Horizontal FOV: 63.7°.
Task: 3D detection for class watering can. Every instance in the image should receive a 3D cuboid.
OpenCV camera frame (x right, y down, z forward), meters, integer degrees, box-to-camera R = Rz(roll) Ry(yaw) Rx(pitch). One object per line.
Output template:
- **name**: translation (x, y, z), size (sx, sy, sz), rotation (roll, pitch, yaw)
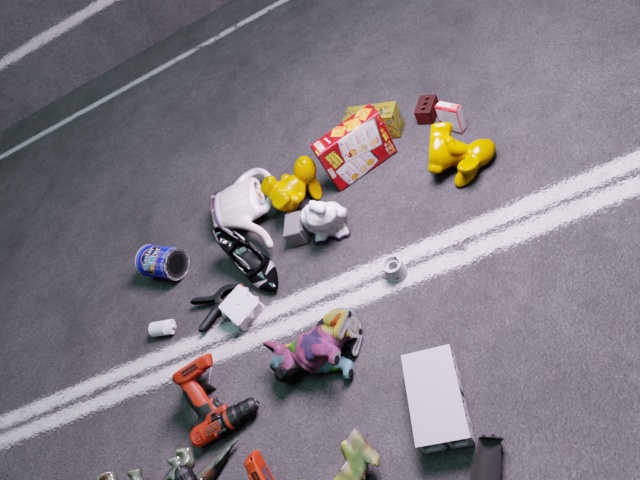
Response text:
- **watering can**: translation (-0.238, -0.086, 1.600), size (0.223, 0.102, 0.356), rotation (-21, 47, 16)

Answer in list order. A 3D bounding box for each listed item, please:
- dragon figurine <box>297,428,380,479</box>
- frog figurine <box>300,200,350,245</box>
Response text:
- **dragon figurine**: translation (0.041, 0.567, 0.942), size (0.242, 0.120, 0.419), rotation (-6, 60, 16)
- **frog figurine**: translation (0.004, -0.071, 1.412), size (0.137, 0.156, 0.125), rotation (3, 57, 32)
